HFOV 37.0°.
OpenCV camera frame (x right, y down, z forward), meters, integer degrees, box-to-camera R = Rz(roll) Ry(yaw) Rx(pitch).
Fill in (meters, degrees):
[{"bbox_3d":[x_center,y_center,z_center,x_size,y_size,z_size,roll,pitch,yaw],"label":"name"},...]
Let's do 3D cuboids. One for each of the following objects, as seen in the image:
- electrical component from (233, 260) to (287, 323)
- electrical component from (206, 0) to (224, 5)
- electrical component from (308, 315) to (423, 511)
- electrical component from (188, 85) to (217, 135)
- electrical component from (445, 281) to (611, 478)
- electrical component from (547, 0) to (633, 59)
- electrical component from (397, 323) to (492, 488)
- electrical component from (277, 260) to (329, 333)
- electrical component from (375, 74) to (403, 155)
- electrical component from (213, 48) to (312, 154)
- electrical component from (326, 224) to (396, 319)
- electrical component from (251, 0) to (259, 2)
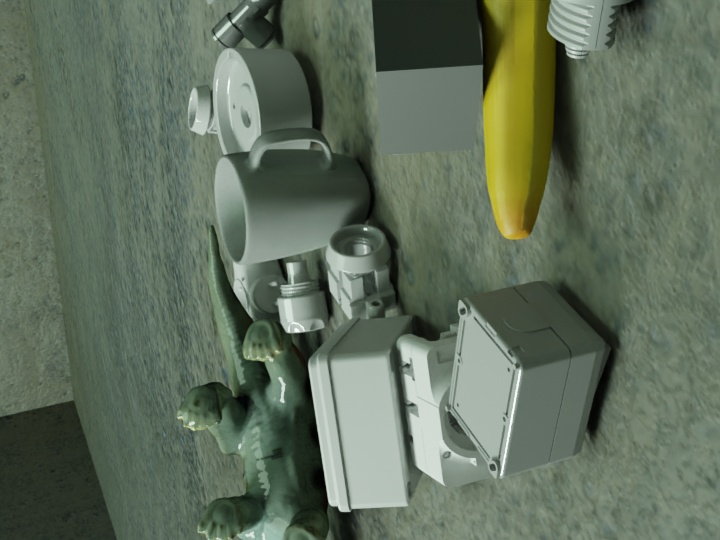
[{"bbox_3d":[-0.091,0.024,1.048,0.079,0.044,0.077,170,88,-69],"label":"electrical component"},{"bbox_3d":[-0.116,-0.281,0.927,0.075,0.047,0.083,68,160,-7],"label":"electrical component"},{"bbox_3d":[0.010,0.095,0.742,0.109,0.056,0.108,-42,-54,-74],"label":"electrical component"},{"bbox_3d":[-0.134,-0.153,1.038,0.048,0.055,0.066,174,99,-69],"label":"electrical component"},{"bbox_3d":[0.089,0.062,0.578,0.061,0.061,0.096,-126,32,-48],"label":"electrical component"},{"bbox_3d":[0.101,-0.132,0.471,0.043,0.043,0.081,-128,33,-49],"label":"electrical component"},{"bbox_3d":[0.061,0.085,0.677,0.056,0.050,0.089,-164,64,-68],"label":"electrical component"},{"bbox_3d":[-0.052,0.023,0.948,0.043,0.043,0.062,-179,80,-69],"label":"electrical component"},{"bbox_3d":[0.032,-0.114,0.657,0.043,0.043,0.081,170,88,-69],"label":"electrical component"},{"bbox_3d":[-0.076,-0.133,0.900,0.108,0.060,0.108,35,131,56],"label":"electrical component"},{"bbox_3d":[0.000,0.000,0.800,0.066,0.048,0.055,-126,24,-48],"label":"electrical component"},{"bbox_3d":[-0.069,-0.271,0.830,0.099,0.048,0.099,107,145,-52],"label":"electrical component"}]
